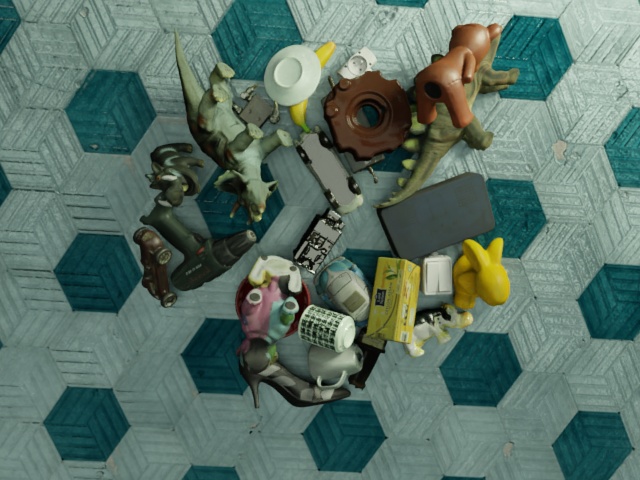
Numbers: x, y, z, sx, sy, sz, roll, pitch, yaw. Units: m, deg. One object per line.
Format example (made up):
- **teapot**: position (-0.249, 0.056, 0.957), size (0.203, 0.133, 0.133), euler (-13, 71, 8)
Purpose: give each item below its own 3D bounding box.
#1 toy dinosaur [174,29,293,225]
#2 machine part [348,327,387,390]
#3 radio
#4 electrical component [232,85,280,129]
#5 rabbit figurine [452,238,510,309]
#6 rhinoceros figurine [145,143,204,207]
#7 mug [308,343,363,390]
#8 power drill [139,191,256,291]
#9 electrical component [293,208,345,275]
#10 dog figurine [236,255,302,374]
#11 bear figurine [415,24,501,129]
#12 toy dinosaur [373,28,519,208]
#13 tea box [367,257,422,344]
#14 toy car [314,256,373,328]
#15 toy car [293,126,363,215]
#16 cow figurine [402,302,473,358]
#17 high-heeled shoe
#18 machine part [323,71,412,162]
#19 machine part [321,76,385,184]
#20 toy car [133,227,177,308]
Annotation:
- **toy dinosaur**: position (-0.200, -0.217, 1.100), size (0.192, 0.131, 0.405), euler (-43, 81, 34)
- **machine part**: position (0.102, 0.266, 1.206), size (0.084, 0.039, 0.138), euler (17, 93, -12)
- **radio**: position (0.251, -0.049, 1.158), size (0.230, 0.073, 0.131), euler (-21, 98, 2)
- **electrical component**: position (-0.133, -0.276, 1.133), size (0.078, 0.045, 0.102), euler (-45, 95, 2)
- **rabbit figurine**: position (0.352, 0.076, 1.125), size (0.122, 0.173, 0.162), euler (-2, 101, 2)
- **rhinoceros figurine**: position (-0.292, -0.135, 1.073), size (0.112, 0.190, 0.073), euler (4, 123, -29)
- **mug**: position (0.035, 0.265, 1.152), size (0.107, 0.109, 0.080), euler (-13, 130, 24)
- **power drill**: position (-0.261, -0.012, 1.116), size (0.207, 0.086, 0.232), euler (46, 120, -4)
- **electrical component**: position (-0.002, -0.003, 1.133), size (0.058, 0.115, 0.134), euler (32, 93, -9)
- **dog figurine**: position (-0.113, 0.164, 1.103), size (0.108, 0.192, 0.219), euler (13, 130, -7)
- **bear figurine**: position (0.266, -0.324, 1.034), size (0.196, 0.120, 0.131), euler (-49, 134, -28)
- **toy dinosaur**: position (0.266, -0.255, 1.122), size (0.199, 0.105, 0.471), euler (24, 84, 4)
- **tea box**: position (0.158, 0.128, 1.134), size (0.068, 0.098, 0.169), euler (3, 77, 31)
- **toy car**: position (0.064, 0.121, 1.155), size (0.109, 0.103, 0.161), euler (-41, 93, 4)
- **toy car**: position (0.019, -0.148, 1.148), size (0.073, 0.056, 0.201), euler (-32, 95, 5)
- **cow figurine**: position (0.248, 0.182, 1.188), size (0.167, 0.068, 0.098), euler (-29, 91, 1)
- **high-heeled shoe**: position (-0.057, 0.297, 1.201), size (0.249, 0.086, 0.145), euler (1, 68, -18)
- **machine part**: position (0.095, -0.243, 1.057), size (0.179, 0.056, 0.179), euler (0, 93, -3)
- **machine part**: position (0.069, -0.229, 1.124), size (0.079, 0.079, 0.243), euler (-24, 93, 1)
- **toy car**: position (-0.341, 0.063, 1.105), size (0.089, 0.202, 0.053), euler (36, 50, 24)
